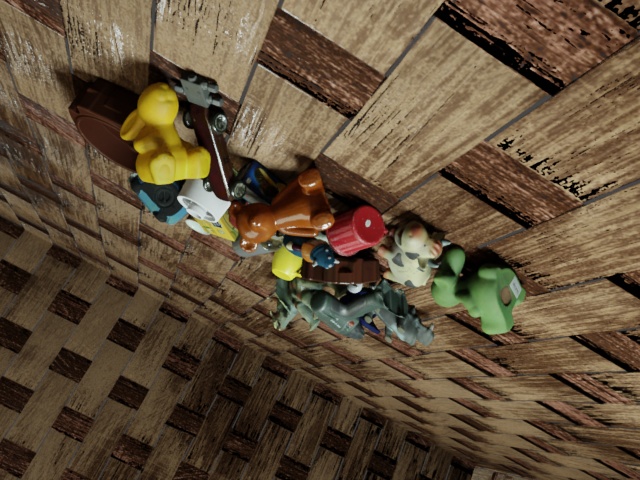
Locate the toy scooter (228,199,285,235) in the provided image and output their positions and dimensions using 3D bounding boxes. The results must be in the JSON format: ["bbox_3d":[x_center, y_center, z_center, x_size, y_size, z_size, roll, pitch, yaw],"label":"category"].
[{"bbox_3d":[-0.148,-0.067,1.201,0.184,0.075,0.135,6,151,34],"label":"toy scooter"}]

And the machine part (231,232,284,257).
[{"bbox_3d":[-0.157,-0.001,1.350,0.079,0.079,0.243,36,158,-23],"label":"machine part"}]

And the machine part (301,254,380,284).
[{"bbox_3d":[0.045,0.061,1.204,0.179,0.056,0.179,2,-178,0],"label":"machine part"}]

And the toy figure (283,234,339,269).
[{"bbox_3d":[-0.021,0.017,1.067,0.155,0.064,0.057,22,141,54],"label":"toy figure"}]

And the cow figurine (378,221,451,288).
[{"bbox_3d":[0.183,0.031,1.046,0.127,0.085,0.194,23,156,24],"label":"cow figurine"}]

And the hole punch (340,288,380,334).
[{"bbox_3d":[0.117,0.192,1.475,0.142,0.092,0.116,35,160,-30],"label":"hole punch"}]

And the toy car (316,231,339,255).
[{"bbox_3d":[-0.002,-0.004,1.205,0.202,0.056,0.073,3,149,44],"label":"toy car"}]

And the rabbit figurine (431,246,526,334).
[{"bbox_3d":[0.280,0.098,1.039,0.170,0.121,0.159,-5,136,47],"label":"rabbit figurine"}]

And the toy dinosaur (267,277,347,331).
[{"bbox_3d":[-0.037,0.125,1.455,0.192,0.131,0.404,45,148,14],"label":"toy dinosaur"}]

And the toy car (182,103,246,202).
[{"bbox_3d":[-0.195,-0.164,1.012,0.089,0.053,0.201,17,131,37],"label":"toy car"}]

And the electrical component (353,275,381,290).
[{"bbox_3d":[0.101,0.086,1.308,0.102,0.045,0.078,13,156,29],"label":"electrical component"}]

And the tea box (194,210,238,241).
[{"bbox_3d":[-0.261,-0.075,1.314,0.098,0.068,0.169,17,155,23],"label":"tea box"}]

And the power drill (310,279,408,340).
[{"bbox_3d":[0.104,0.169,1.289,0.207,0.086,0.231,-18,142,36],"label":"power drill"}]

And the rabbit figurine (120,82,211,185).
[{"bbox_3d":[-0.282,-0.194,0.963,0.163,0.122,0.173,22,122,47],"label":"rabbit figurine"}]

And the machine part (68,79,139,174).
[{"bbox_3d":[-0.402,-0.222,1.118,0.201,0.087,0.201,25,159,3],"label":"machine part"}]

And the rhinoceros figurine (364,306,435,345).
[{"bbox_3d":[0.206,0.209,1.389,0.190,0.112,0.073,36,131,9],"label":"rhinoceros figurine"}]

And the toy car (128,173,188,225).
[{"bbox_3d":[-0.395,-0.118,1.325,0.161,0.109,0.103,45,170,-21],"label":"toy car"}]

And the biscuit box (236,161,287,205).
[{"bbox_3d":[-0.084,-0.078,1.120,0.202,0.063,0.059,36,155,-25],"label":"biscuit box"}]

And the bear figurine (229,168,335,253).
[{"bbox_3d":[-0.078,-0.051,1.019,0.196,0.120,0.132,-14,177,0],"label":"bear figurine"}]

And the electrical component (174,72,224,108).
[{"bbox_3d":[-0.211,-0.257,0.914,0.094,0.021,0.063,22,157,14],"label":"electrical component"}]
